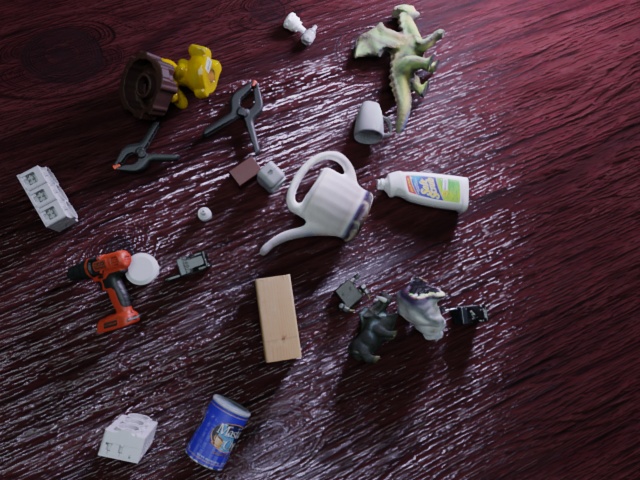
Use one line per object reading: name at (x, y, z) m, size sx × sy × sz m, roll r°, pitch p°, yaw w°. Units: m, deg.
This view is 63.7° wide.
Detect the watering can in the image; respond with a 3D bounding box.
watering can at (0.004, -0.069, 1.370) m, size 0.224 × 0.103 × 0.351 m, roll 29°, pitch 77°, yaw -2°

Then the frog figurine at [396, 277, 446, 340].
frog figurine at (0.265, 0.197, 1.356) m, size 0.124 × 0.138 × 0.157 m, roll -26°, pitch 121°, yaw -44°

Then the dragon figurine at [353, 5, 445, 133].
dragon figurine at (0.213, -0.521, 1.495) m, size 0.244 × 0.120 × 0.415 m, roll 24°, pitch 75°, yaw 13°
